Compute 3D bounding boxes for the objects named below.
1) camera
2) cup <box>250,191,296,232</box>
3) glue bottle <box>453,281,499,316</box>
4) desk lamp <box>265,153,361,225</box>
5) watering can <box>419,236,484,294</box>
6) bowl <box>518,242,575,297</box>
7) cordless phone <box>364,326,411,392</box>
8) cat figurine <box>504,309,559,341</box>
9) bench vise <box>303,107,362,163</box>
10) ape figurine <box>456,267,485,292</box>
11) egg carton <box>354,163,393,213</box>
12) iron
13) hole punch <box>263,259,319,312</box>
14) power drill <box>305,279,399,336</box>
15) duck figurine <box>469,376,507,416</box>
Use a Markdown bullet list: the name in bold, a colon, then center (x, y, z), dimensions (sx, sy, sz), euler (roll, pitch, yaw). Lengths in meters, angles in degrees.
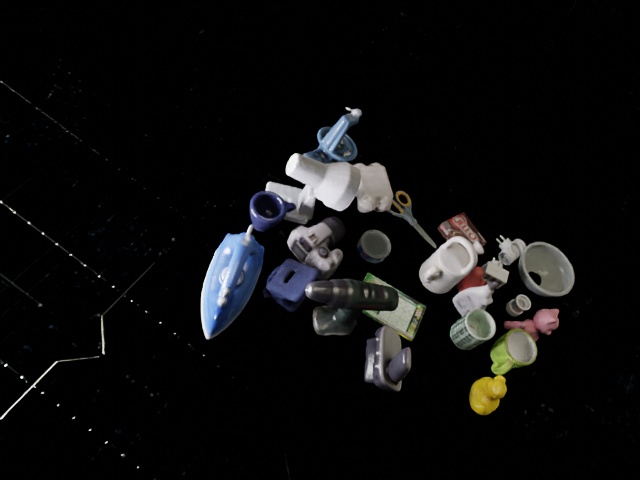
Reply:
- **camera**: center (0.013, 0.005, 1.441), dimensions (0.137, 0.100, 0.143), euler (-36, 78, -30)
- **cup**: center (-0.124, -0.064, 1.436), dimensions (0.118, 0.095, 0.091), euler (-7, 65, -22)
- **glue bottle**: center (0.404, 0.145, 1.455), dimensions (0.037, 0.173, 0.078), euler (-21, 71, -27)
- **desk lamp**: center (-0.023, -0.128, 1.434), dimensions (0.203, 0.213, 0.118), euler (12, 60, -12)
- **watering can**: center (0.344, 0.052, 1.472), dimensions (0.101, 0.194, 0.173), euler (40, 58, 5)
- **bowl**: center (0.623, 0.094, 1.614), dimensions (0.168, 0.074, 0.167), euler (8, 61, -14)
- **cordless phone**: center (0.174, 0.259, 1.309), dimensions (0.094, 0.185, 0.147), euler (9, 60, -14)
- **cat figurine**: center (0.567, 0.221, 1.501), dimensions (0.128, 0.117, 0.067), euler (-6, 65, -21)
- **bench vise**: center (0.034, -0.243, 1.511), dimensions (0.121, 0.219, 0.208), euler (34, 58, 2)
- **ape figurine**: center (0.406, 0.102, 1.527), dimensions (0.077, 0.092, 0.076), euler (46, 59, 9)
- **egg carton**: center (0.141, -0.145, 1.584), dimensions (0.107, 0.069, 0.150), euler (-5, 64, -21)
- **iron**: center (-0.200, 0.089, 1.300), dimensions (0.119, 0.141, 0.258), euler (20, 58, -7)
- **hole punch**: center (-0.070, 0.102, 1.367), dimensions (0.101, 0.091, 0.109), euler (35, 58, 2)
- **power drill**: center (0.054, 0.152, 1.313), dimensions (0.230, 0.208, 0.075), euler (1, 62, -18)
- **duck figurine**: center (0.415, 0.372, 1.388), dimensions (0.077, 0.086, 0.105), euler (39, 58, 5)
